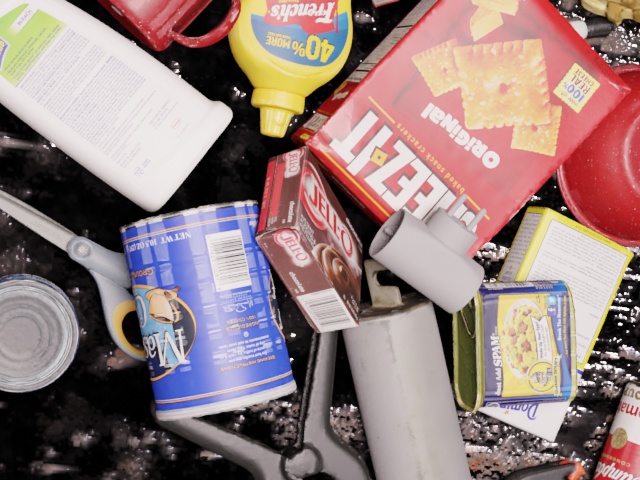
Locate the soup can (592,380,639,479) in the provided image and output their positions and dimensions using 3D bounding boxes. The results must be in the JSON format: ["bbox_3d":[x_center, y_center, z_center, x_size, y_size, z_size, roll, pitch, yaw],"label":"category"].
[{"bbox_3d":[0.281,0.180,0.919,0.068,0.069,0.102,22,86,-16],"label":"soup can"}]

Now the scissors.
[{"bbox_3d":[-0.179,0.028,0.805,0.201,0.016,0.096,18,83,-17],"label":"scissors"}]

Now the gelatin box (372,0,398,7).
[{"bbox_3d":[0.078,-0.216,0.828,0.073,0.089,0.030,-38,105,-11],"label":"gelatin box"}]

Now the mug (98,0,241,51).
[{"bbox_3d":[-0.110,-0.185,0.773,0.117,0.093,0.081,42,86,10],"label":"mug"}]

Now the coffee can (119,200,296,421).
[{"bbox_3d":[-0.081,0.050,0.771,0.102,0.103,0.140,-11,88,-15],"label":"coffee can"}]

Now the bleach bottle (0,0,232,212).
[{"bbox_3d":[-0.191,-0.133,0.772,0.250,0.068,0.102,39,82,-12],"label":"bleach bottle"}]

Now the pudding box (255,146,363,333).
[{"bbox_3d":[-0.005,0.001,0.797,0.039,0.090,0.113,-13,131,19],"label":"pudding box"}]

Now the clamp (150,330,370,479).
[{"bbox_3d":[-0.029,0.175,0.846,0.164,0.036,0.210,-22,95,-12],"label":"clamp"}]

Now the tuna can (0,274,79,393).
[{"bbox_3d":[-0.221,0.069,0.787,0.086,0.034,0.086,-1,93,-16],"label":"tuna can"}]

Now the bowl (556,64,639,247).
[{"bbox_3d":[0.286,-0.073,0.914,0.162,0.055,0.162,-1,93,-16],"label":"bowl"}]

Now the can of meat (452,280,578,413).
[{"bbox_3d":[0.153,0.081,0.839,0.084,0.057,0.102,-2,91,-10],"label":"can of meat"}]

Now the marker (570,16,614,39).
[{"bbox_3d":[0.193,-0.172,0.900,0.121,0.020,0.020,-12,96,-15],"label":"marker"}]

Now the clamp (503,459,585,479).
[{"bbox_3d":[0.168,0.262,0.906,0.171,0.039,0.120,-36,104,-11],"label":"clamp"}]

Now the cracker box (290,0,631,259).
[{"bbox_3d":[0.110,-0.099,0.841,0.164,0.072,0.213,44,89,-14],"label":"cracker box"}]

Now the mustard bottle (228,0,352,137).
[{"bbox_3d":[-0.020,-0.174,0.819,0.096,0.058,0.191,10,91,-24],"label":"mustard bottle"}]

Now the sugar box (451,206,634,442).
[{"bbox_3d":[0.185,0.070,0.898,0.093,0.048,0.176,25,89,-14],"label":"sugar box"}]
